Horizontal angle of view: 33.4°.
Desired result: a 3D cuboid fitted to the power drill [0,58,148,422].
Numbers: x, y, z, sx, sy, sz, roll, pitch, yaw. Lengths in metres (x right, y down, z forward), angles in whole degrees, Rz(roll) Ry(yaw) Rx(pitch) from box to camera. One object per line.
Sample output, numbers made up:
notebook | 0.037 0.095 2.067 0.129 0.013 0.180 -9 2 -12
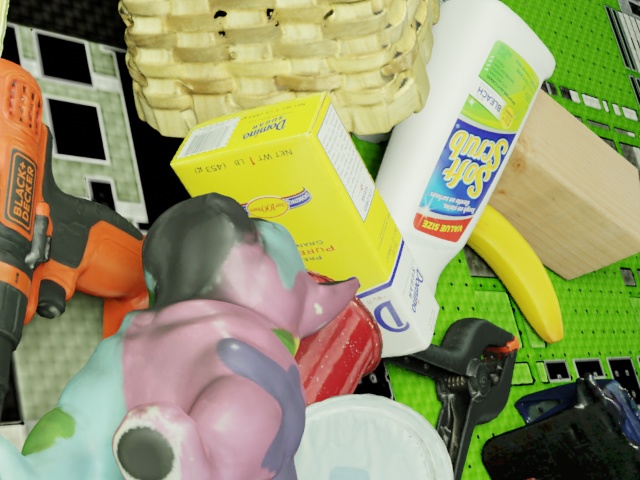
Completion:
power drill | -0.119 0.033 0.499 0.187 0.057 0.184 47 39 -58

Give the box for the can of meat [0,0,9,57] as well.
can of meat | -0.196 -0.107 0.522 0.057 0.084 0.102 23 53 -39

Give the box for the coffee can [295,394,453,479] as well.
coffee can | 0.028 0.161 0.559 0.140 0.103 0.102 70 24 -47

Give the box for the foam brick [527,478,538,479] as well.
foam brick | 0.128 0.199 0.718 0.051 0.078 0.053 30 50 -38

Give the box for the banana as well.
banana | 0.140 0.012 0.876 0.197 0.037 0.069 36 65 -28

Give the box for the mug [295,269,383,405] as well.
mug | -0.026 0.066 0.607 0.081 0.093 0.117 -57 132 -42

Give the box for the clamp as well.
clamp | 0.097 0.096 0.767 0.171 0.039 0.120 -44 123 -54

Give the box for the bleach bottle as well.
bleach bottle | 0.087 -0.043 0.766 0.102 0.068 0.250 34 72 -42

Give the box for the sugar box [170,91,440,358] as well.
sugar box | -0.004 0.001 0.632 0.176 0.093 0.048 60 34 -32

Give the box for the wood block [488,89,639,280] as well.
wood block | 0.185 -0.056 0.920 0.205 0.090 0.091 30 49 -34

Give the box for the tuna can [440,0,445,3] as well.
tuna can | 0.089 -0.178 0.927 0.086 0.034 0.086 26 51 -37
